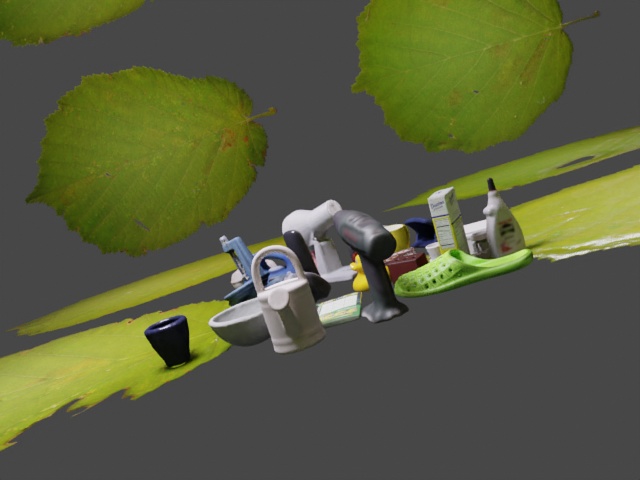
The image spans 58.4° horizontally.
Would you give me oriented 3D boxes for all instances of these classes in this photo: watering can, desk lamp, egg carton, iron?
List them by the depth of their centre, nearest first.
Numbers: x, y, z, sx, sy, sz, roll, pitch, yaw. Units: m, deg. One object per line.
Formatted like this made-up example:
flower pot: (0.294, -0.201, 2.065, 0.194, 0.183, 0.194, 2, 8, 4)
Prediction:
watering can: (-0.062, 0.104, 1.057, 0.101, 0.194, 0.172, -20, 8, -19)
desk lamp: (0.014, 0.006, 1.545, 0.202, 0.213, 0.118, -11, 10, 42)
iron: (-0.110, 0.081, 1.568, 0.257, 0.141, 0.119, -12, 9, 39)
egg carton: (-0.209, 0.114, 1.846, 0.150, 0.069, 0.107, -17, 7, 9)

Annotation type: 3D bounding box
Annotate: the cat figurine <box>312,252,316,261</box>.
cat figurine: (-0.039, 0.043, 1.776, 0.067, 0.118, 0.127, -18, 7, -4)

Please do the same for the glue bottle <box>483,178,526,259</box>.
glue bottle: (0.381, -0.049, 1.218, 0.078, 0.173, 0.037, -20, 8, -18)

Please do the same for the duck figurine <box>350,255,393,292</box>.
duck figurine: (0.115, 0.069, 1.327, 0.104, 0.086, 0.078, -13, 9, 36)

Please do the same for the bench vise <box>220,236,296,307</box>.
bench vise: (-0.141, 0.082, 1.319, 0.207, 0.220, 0.122, -16, 8, 16)

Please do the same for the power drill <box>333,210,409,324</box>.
power drill: (0.092, 0.043, 1.085, 0.076, 0.208, 0.229, -20, 7, -14)

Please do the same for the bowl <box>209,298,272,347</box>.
bowl: (-0.141, 0.175, 1.190, 0.167, 0.075, 0.167, -18, 7, 3)

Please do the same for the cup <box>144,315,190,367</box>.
cup: (-0.311, 0.215, 1.221, 0.091, 0.095, 0.118, -17, 7, 9)

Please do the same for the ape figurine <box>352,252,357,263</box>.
ape figurine: (0.125, 0.028, 1.589, 0.077, 0.092, 0.076, -13, 9, 36)

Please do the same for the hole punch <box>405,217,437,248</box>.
hole punch: (0.305, -0.031, 1.606, 0.101, 0.091, 0.108, -21, 8, -26)

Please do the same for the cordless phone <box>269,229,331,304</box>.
cordless phone: (-0.065, 0.067, 1.383, 0.147, 0.185, 0.094, -12, 9, 36)

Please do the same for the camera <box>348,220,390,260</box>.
camera: (0.135, 0.005, 1.708, 0.142, 0.101, 0.137, -13, 8, 32)
